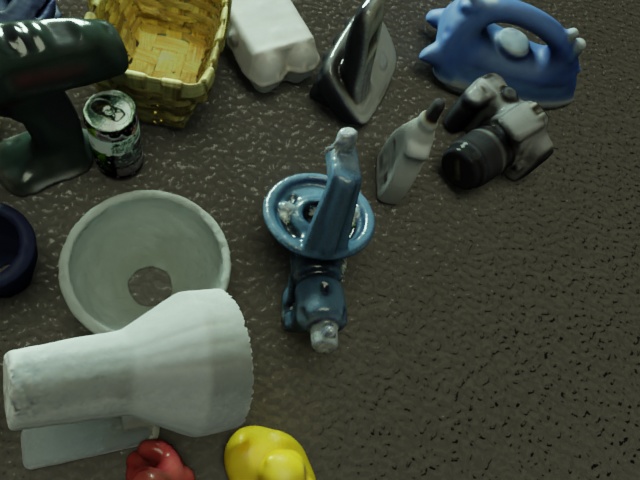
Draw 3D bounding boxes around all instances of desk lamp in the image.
[{"bbox_3d":[-0.168,0.126,0.490,0.203,0.213,0.118,-9,70,-17],"label":"desk lamp"}]

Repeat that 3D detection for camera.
[{"bbox_3d":[0.223,-0.139,0.762,0.137,0.100,0.143,-32,78,-23],"label":"camera"}]

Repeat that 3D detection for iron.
[{"bbox_3d":[0.280,-0.276,0.811,0.258,0.141,0.118,15,65,-7],"label":"iron"}]

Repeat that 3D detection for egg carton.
[{"bbox_3d":[-0.073,-0.271,0.760,0.107,0.069,0.150,-25,76,-22],"label":"egg carton"}]

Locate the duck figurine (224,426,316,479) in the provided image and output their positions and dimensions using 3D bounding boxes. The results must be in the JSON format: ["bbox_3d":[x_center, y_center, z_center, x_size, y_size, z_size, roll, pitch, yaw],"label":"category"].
[{"bbox_3d":[-0.044,0.222,0.552,0.104,0.086,0.078,39,64,4],"label":"duck figurine"}]

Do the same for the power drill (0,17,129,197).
[{"bbox_3d":[-0.301,-0.130,0.567,0.230,0.208,0.075,-30,77,-23],"label":"power drill"}]

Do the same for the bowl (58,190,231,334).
[{"bbox_3d":[-0.179,0.036,0.602,0.167,0.074,0.167,5,67,-12],"label":"bowl"}]

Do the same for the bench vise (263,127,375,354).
[{"bbox_3d":[0.016,-0.001,0.586,0.122,0.219,0.207,-15,72,-19],"label":"bench vise"}]

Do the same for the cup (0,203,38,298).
[{"bbox_3d":[-0.329,0.011,0.564,0.092,0.095,0.117,-36,80,-24],"label":"cup"}]

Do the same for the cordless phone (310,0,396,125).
[{"bbox_3d":[0.063,-0.249,0.721,0.094,0.185,0.148,25,64,-2],"label":"cordless phone"}]

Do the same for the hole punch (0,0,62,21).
[{"bbox_3d":[-0.374,-0.279,0.676,0.101,0.091,0.109,20,64,-5],"label":"hole punch"}]

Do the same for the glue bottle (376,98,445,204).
[{"bbox_3d":[0.109,-0.112,0.681,0.037,0.173,0.078,8,66,-10],"label":"glue bottle"}]

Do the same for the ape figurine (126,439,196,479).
[{"bbox_3d":[-0.151,0.224,0.521,0.076,0.092,0.078,27,64,-1],"label":"ape figurine"}]
